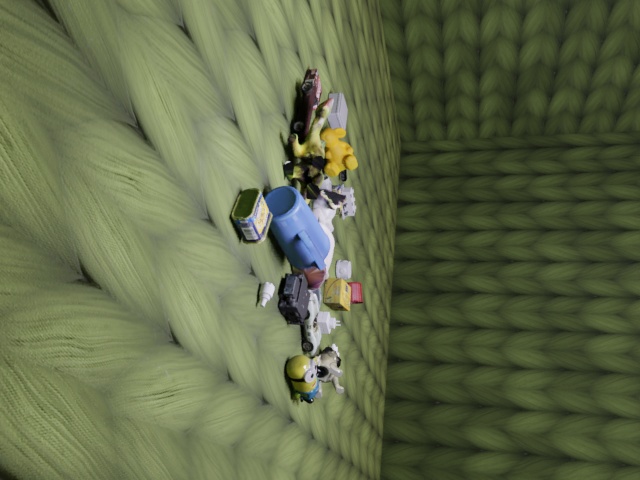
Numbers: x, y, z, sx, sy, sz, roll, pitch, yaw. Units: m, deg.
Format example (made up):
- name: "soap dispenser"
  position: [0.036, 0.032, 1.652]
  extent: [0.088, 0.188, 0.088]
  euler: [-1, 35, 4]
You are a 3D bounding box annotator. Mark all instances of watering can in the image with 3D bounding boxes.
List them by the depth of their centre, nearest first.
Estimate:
- name: "watering can"
  position: [-0.009, 0.065, 1.612]
  extent: [0.230, 0.104, 0.339]
  euler: [-73, 162, -46]

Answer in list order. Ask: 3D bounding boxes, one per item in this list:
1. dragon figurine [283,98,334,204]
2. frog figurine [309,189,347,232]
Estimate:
- name: "dragon figurine"
  position: [-0.020, -0.223, 1.547]
  extent: [0.247, 0.122, 0.402]
  euler: [-55, 159, -61]
- name: "frog figurine"
  position: [0.005, -0.087, 1.727]
  extent: [0.156, 0.122, 0.140]
  euler: [-57, -168, 30]
